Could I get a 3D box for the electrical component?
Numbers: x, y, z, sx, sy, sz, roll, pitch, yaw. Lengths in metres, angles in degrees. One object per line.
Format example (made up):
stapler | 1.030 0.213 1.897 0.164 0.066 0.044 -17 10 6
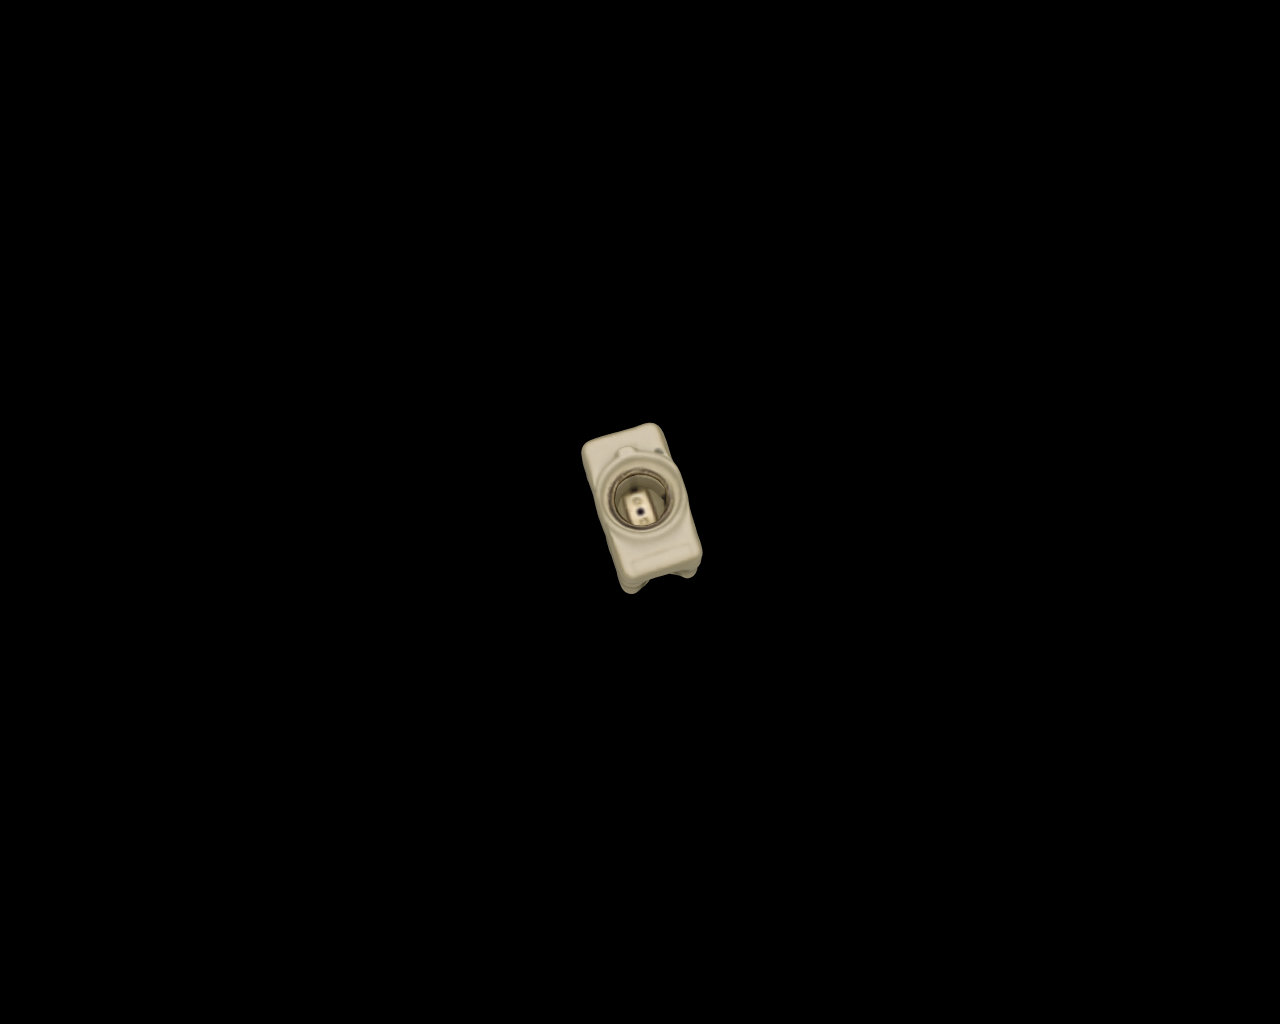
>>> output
electrical component | 0.001 -0.003 0.650 0.050 0.089 0.055 -17 -15 -5
